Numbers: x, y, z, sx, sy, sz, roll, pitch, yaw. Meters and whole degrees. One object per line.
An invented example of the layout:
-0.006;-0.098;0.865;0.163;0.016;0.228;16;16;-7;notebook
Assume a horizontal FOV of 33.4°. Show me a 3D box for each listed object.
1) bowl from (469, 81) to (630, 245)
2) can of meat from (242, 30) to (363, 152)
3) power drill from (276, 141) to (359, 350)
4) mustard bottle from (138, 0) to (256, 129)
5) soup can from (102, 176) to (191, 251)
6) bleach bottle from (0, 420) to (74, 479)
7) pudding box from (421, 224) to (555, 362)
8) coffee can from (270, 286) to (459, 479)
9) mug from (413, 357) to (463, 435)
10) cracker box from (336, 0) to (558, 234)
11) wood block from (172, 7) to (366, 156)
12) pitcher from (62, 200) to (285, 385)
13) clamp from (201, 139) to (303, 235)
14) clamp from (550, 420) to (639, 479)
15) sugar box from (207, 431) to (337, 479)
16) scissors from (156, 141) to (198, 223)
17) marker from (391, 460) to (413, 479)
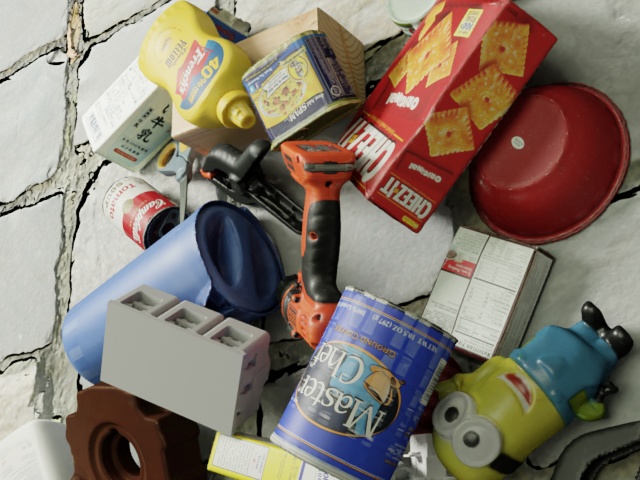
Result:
0.194;-0.080;0.970;0.162;0.055;0.162;-16;62;34;bowl
-0.021;-0.149;1.062;0.102;0.057;0.084;-30;83;33;can of meat
-0.007;0.001;1.021;0.184;0.057;0.188;-146;54;-72;power drill
-0.122;-0.174;1.139;0.096;0.058;0.192;-53;50;13;mustard bottle
-0.204;-0.027;1.261;0.102;0.068;0.068;33;94;43;soup can
-0.305;0.334;1.201;0.103;0.068;0.251;-37;55;22;bleach bottle
0.148;0.050;0.965;0.090;0.039;0.113;20;87;41;pudding box
0.036;0.122;0.866;0.103;0.102;0.140;21;81;42;coffee can
0.069;0.129;0.967;0.117;0.081;0.093;6;76;40;mug
0.106;-0.131;1.009;0.214;0.072;0.164;-54;21;8;cracker box
-0.059;-0.166;1.186;0.206;0.090;0.091;-17;62;33;wood block
-0.163;0.062;1.164;0.243;0.149;0.145;-31;71;30;pitcher
-0.072;-0.060;1.166;0.039;0.120;0.172;-35;21;-20;clamp
0.210;0.228;0.843;0.210;0.036;0.165;-44;51;16;clamp
-0.009;0.219;0.986;0.177;0.093;0.048;9;80;41;sugar box
-0.169;-0.071;1.247;0.096;0.016;0.201;-33;35;37;scissors
0.057;0.193;0.955;0.020;0.020;0.121;-63;14;0;marker
